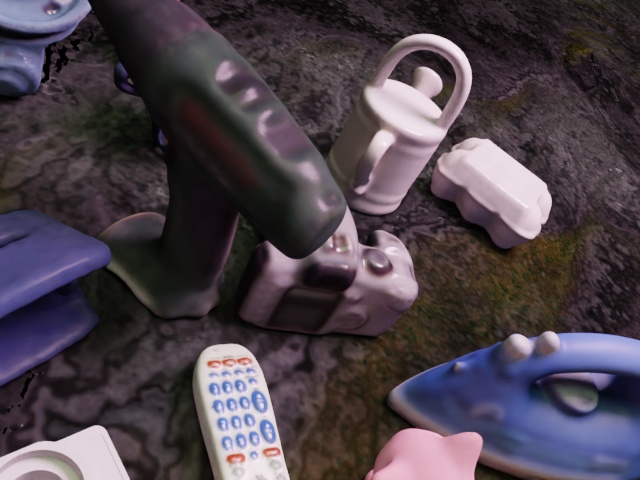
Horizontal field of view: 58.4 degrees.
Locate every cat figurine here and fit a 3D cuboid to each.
[{"bbox_3d":[0.080,0.167,0.371,0.128,0.117,0.067,23,41,-9],"label":"cat figurine"}]

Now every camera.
[{"bbox_3d":[0.005,0.002,0.502,0.143,0.100,0.136,10,45,-23],"label":"camera"}]

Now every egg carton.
[{"bbox_3d":[0.214,-0.061,0.714,0.150,0.069,0.107,40,42,10],"label":"egg carton"}]

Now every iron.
[{"bbox_3d":[0.199,0.119,0.472,0.259,0.141,0.118,13,44,-20],"label":"iron"}]

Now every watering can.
[{"bbox_3d":[0.084,-0.132,0.611,0.101,0.194,0.173,18,42,-14],"label":"watering can"}]

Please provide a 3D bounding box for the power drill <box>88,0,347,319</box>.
[{"bbox_3d":[-0.097,-0.048,0.408,0.229,0.208,0.076,39,41,10],"label":"power drill"}]

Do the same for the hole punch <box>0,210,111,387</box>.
[{"bbox_3d":[-0.204,0.024,0.361,0.101,0.091,0.109,41,42,12],"label":"hole punch"}]

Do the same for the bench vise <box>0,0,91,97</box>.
[{"bbox_3d":[-0.276,-0.270,0.510,0.122,0.219,0.207,-10,55,-37],"label":"bench vise"}]

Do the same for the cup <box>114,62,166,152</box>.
[{"bbox_3d":[-0.139,-0.125,0.545,0.118,0.095,0.091,-3,51,-33],"label":"cup"}]
